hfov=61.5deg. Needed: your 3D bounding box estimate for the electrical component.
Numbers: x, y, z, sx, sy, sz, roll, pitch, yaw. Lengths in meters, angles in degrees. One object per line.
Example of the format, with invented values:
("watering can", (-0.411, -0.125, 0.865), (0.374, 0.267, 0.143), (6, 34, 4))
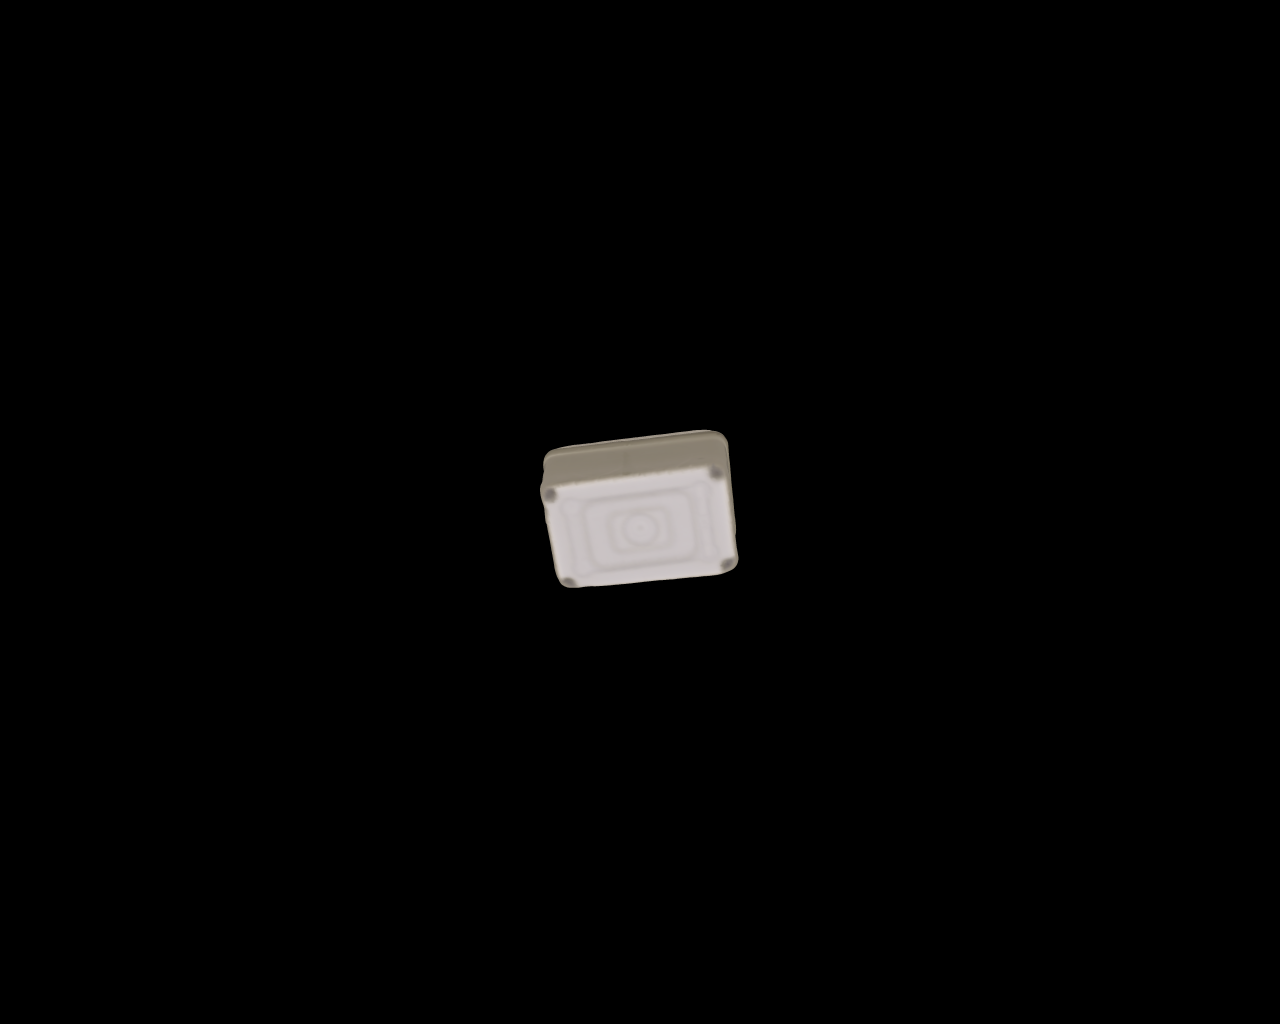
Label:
("electrical component", (0.001, -0.003, 0.650), (0.113, 0.078, 0.057), (-6, 27, 3))
